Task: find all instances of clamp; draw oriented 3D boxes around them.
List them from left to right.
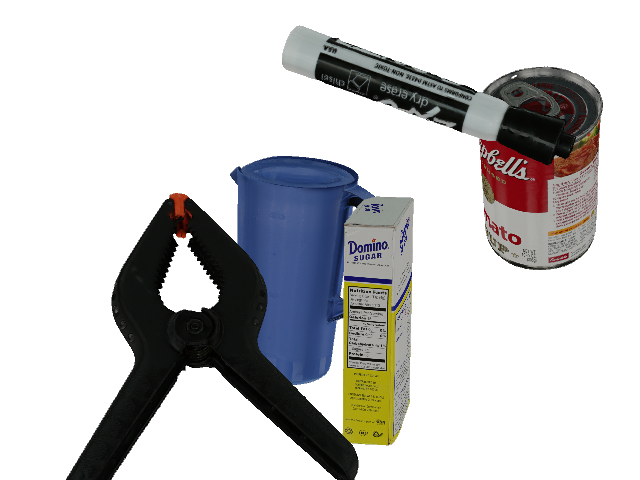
[{"bbox_3d":[-0.065,0.064,0.640,0.164,0.210,0.036,1,-34,-7],"label":"clamp"}]

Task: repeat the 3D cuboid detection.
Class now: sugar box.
[{"bbox_3d":[0.045,0.060,0.831,0.048,0.176,0.093,1,15,13],"label":"sugar box"}]

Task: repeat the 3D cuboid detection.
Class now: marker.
[{"bbox_3d":[0.042,-0.057,0.424,0.121,0.020,0.020,22,5,13],"label":"marker"}]

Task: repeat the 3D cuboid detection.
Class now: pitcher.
[{"bbox_3d":[-0.024,0.035,1.185,0.144,0.243,0.149,-2,19,-18],"label":"pitcher"}]

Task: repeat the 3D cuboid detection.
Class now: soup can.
[{"bbox_3d":[0.128,-0.040,0.622,0.068,0.068,0.102,0,-43,12],"label":"soup can"}]
